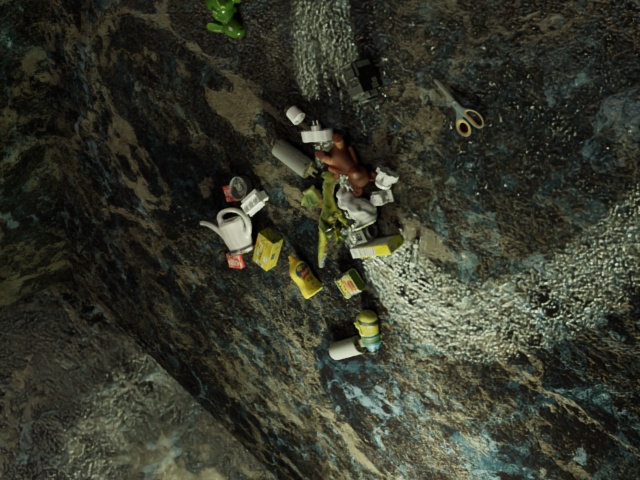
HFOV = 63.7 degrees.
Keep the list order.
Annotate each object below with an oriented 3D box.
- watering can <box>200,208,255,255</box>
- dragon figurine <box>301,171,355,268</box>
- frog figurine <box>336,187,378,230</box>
[{"bbox_3d":[-0.420,-0.035,2.390,0.345,0.105,0.223,-13,103,44],"label":"watering can"},{"bbox_3d":[0.006,-0.101,2.007,0.247,0.123,0.401,54,136,30],"label":"dragon figurine"},{"bbox_3d":[0.132,-0.124,1.834,0.121,0.139,0.159,-21,94,30],"label":"frog figurine"}]
